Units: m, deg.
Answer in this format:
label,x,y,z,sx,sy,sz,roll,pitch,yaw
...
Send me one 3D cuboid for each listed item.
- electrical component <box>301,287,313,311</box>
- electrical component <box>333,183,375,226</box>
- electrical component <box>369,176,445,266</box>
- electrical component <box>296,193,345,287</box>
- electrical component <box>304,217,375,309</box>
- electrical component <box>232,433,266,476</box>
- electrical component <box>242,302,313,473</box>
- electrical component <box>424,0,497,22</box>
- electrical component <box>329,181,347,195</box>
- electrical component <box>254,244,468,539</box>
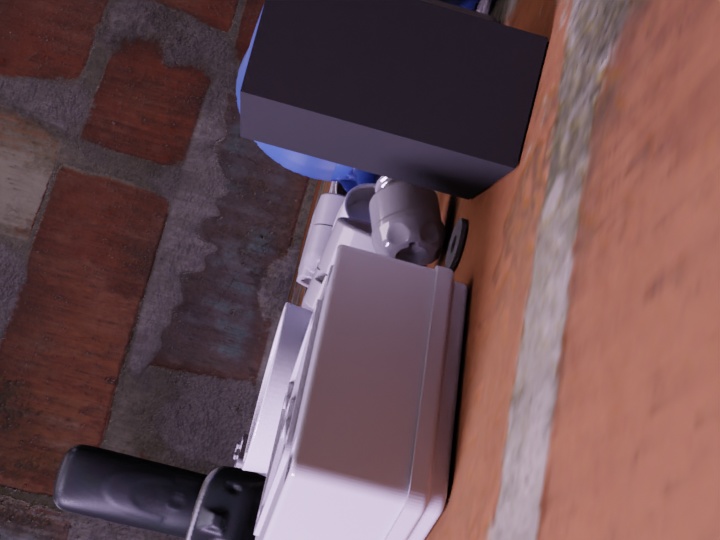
label,x,y,z,sx,sy,sz,roll,pitch,yaw
electrical component,-0.030,0.037,0.900,0.081,0.042,0.063,-80,4,-52
electrical component,0.000,0.000,0.669,0.077,0.043,0.079,111,171,-50
electrical component,0.021,-0.032,0.522,0.035,0.035,0.061,112,156,-54
electrical component,-0.013,-0.014,0.793,0.095,0.054,0.059,129,155,-78
electrical component,0.004,0.002,0.562,0.055,0.055,0.047,-102,31,-79
electrical component,-0.075,0.167,0.888,0.081,0.064,0.042,-86,13,-67
electrical component,-0.031,0.080,0.677,0.108,0.060,0.108,-165,90,-85
electrical component,0.018,-0.093,0.520,0.047,0.083,0.075,111,172,-51
electrical component,0.001,-0.072,0.864,0.077,0.044,0.079,126,159,-76
electrical component,-0.003,0.066,0.428,0.108,0.056,0.108,111,172,-49
